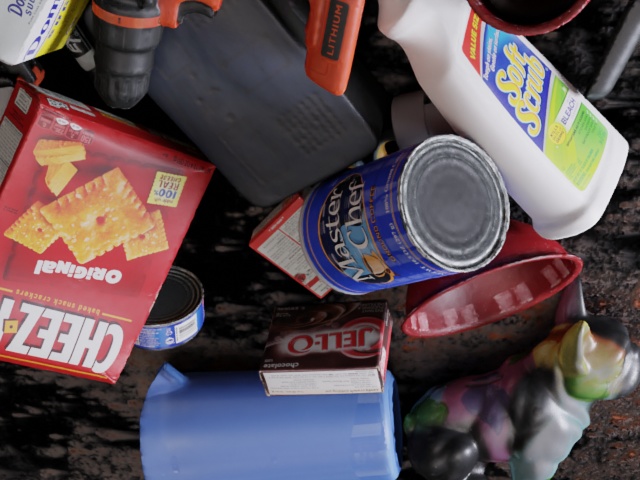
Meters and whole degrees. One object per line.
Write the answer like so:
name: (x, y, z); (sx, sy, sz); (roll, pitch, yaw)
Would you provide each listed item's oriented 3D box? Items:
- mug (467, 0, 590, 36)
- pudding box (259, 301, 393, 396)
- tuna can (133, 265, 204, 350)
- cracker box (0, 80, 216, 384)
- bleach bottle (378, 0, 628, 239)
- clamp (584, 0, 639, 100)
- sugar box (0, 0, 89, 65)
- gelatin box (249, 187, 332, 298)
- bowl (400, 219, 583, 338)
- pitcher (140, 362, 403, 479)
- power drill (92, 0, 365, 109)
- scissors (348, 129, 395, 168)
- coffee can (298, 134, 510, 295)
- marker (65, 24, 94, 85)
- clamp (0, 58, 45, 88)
mug: (0.137, -0.188, 0.734); (0.117, 0.081, 0.093); (-1, 101, 21)
pudding box: (0.007, 0.100, 0.986); (0.113, 0.090, 0.039); (-6, 126, 14)
tuna can: (-0.150, 0.062, 0.986); (0.086, 0.086, 0.034); (5, 128, 5)
cracker box: (-0.204, 0.000, 0.873); (0.163, 0.072, 0.214); (19, 101, -36)
bleach bottle: (0.123, -0.116, 0.803); (0.250, 0.102, 0.068); (41, 151, -19)
clamp: (0.221, -0.194, 0.768); (0.120, 0.039, 0.172); (40, 116, -13)
sugar box: (-0.192, -0.177, 0.750); (0.048, 0.176, 0.093); (29, 101, -12)
gelatin box: (-0.006, 0.001, 0.953); (0.089, 0.030, 0.073); (37, 122, -17)
bowl: (0.136, 0.027, 0.905); (0.162, 0.055, 0.162); (-16, 160, -6)
pitcher: (-0.043, 0.196, 1.044); (0.243, 0.145, 0.149); (-5, 156, 9)
power drill: (-0.065, -0.158, 0.739); (0.187, 0.057, 0.185); (13, 125, -1)
scissors: (0.062, -0.007, 0.944); (0.096, 0.016, 0.202); (-3, 125, 13)
coffee can: (0.062, -0.016, 0.827); (0.102, 0.102, 0.141); (40, 153, -20)
marker: (-0.203, -0.168, 0.867); (0.020, 0.020, 0.121); (-20, 121, 22)
clamp: (-0.332, -0.170, 0.875); (0.209, 0.036, 0.165); (31, 125, -17)
